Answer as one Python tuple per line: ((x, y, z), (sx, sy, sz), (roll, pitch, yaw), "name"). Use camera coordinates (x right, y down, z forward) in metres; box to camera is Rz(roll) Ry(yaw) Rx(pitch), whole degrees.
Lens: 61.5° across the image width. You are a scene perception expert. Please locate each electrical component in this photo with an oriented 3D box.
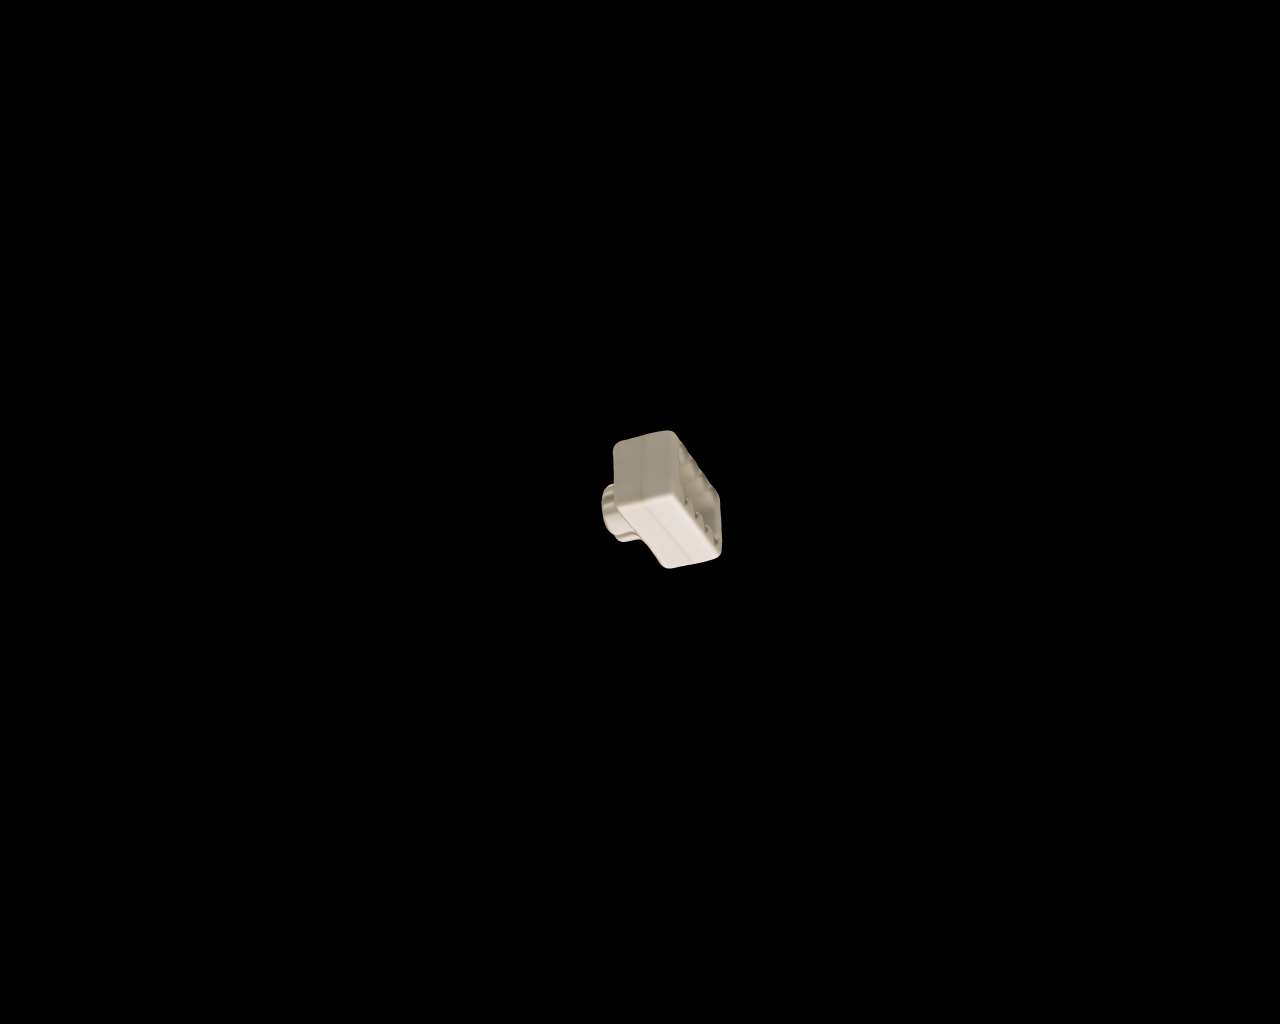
((0.001, -0.003, 0.650), (0.076, 0.047, 0.083), (-12, -33, 19), "electrical component")
